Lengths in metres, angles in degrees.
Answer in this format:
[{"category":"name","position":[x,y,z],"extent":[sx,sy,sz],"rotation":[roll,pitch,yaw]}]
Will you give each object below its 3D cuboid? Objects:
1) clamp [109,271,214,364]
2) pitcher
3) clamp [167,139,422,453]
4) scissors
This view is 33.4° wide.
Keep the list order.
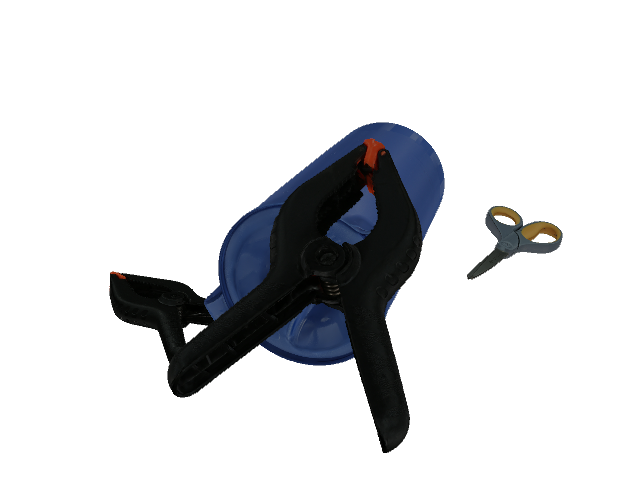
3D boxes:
[{"category":"clamp","position":[-0.157,0.078,1.120],"extent":[0.210,0.036,0.164],"rotation":[17,21,30]},{"category":"pitcher","position":[0.014,-0.008,0.882],"extent":[0.149,0.145,0.242],"rotation":[20,29,12]},{"category":"clamp","position":[0.013,0.025,0.537],"extent":[0.120,0.171,0.039],"rotation":[23,-26,15]},{"category":"scissors","position":[0.188,-0.001,1.153],"extent":[0.201,0.016,0.096],"rotation":[-13,39,-44]}]
